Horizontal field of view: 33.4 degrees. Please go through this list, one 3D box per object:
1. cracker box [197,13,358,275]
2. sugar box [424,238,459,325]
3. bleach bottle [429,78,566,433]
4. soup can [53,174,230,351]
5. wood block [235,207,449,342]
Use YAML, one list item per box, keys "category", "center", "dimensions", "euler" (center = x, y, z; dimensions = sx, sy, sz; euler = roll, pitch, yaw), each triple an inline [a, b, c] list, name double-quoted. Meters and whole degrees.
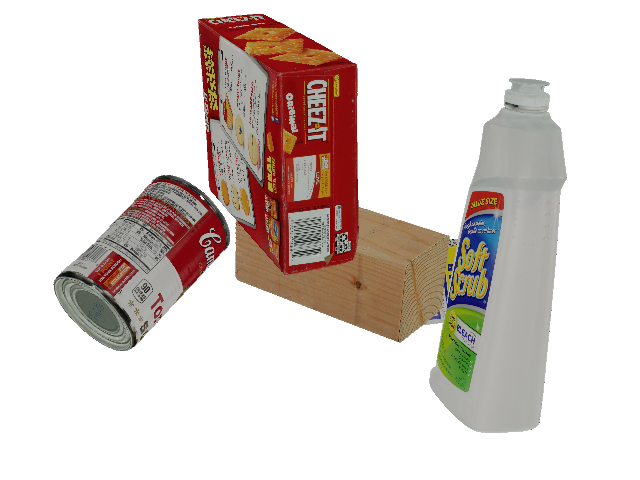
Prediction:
- category: "cracker box"
  center: [-0.038, -0.090, 0.894]
  dimensions: [0.072, 0.164, 0.214]
  euler: [-9, 25, -19]
- category: "sugar box"
  center: [0.163, 0.046, 1.247]
  dimensions: [0.175, 0.093, 0.048]
  euler: [-6, 15, -32]
- category: "bleach bottle"
  center: [0.133, 0.007, 0.779]
  dimensions: [0.068, 0.251, 0.103]
  euler: [-1, 17, -15]
- category: "soup can"
  center: [-0.116, 0.014, 0.699]
  dimensions: [0.069, 0.068, 0.102]
  euler: [0, 40, 46]
- category: "wood block"
  center: [0.019, 0.019, 1.111]
  dimensions: [0.206, 0.091, 0.090]
  euler: [20, 31, 29]
